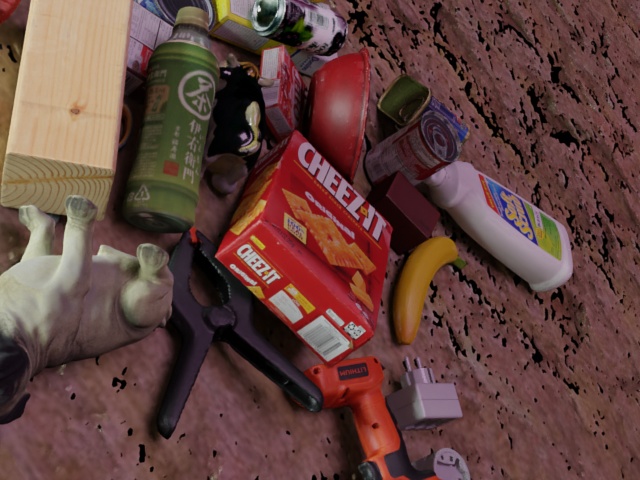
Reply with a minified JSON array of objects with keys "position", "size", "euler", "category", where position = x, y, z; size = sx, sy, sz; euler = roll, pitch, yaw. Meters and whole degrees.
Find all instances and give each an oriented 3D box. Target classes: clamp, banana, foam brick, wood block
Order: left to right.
[{"position":[-0.223,-0.133,0.949],"size":[0.090,0.090,0.206],"euler":[9,60,-15],"category":"wood block"},{"position":[-0.087,0.084,1.001],"size":[0.164,0.036,0.210],"euler":[2,57,-28],"category":"clamp"},{"position":[0.094,-0.031,1.264],"size":[0.078,0.051,0.053],"euler":[46,43,-14],"category":"foam brick"},{"position":[0.125,0.046,1.259],"size":[0.069,0.037,0.197],"euler":[53,41,-7],"category":"banana"}]

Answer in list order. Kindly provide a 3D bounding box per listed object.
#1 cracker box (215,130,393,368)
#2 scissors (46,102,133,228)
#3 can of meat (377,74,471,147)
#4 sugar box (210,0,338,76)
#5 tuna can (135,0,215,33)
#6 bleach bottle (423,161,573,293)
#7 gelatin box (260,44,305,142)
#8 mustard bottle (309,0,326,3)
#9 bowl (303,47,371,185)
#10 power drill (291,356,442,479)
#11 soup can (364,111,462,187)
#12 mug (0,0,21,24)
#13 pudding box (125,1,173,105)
[{"position":[-0.007,0.001,1.088],"size":[0.164,0.072,0.213],"euler":[45,27,-16],"category":"cracker box"},{"position":[-0.239,-0.081,0.983],"size":[0.096,0.016,0.201],"euler":[45,42,-13],"category":"scissors"},{"position":[0.132,-0.155,1.349],"size":[0.083,0.057,0.102],"euler":[35,7,-29],"category":"can of meat"},{"position":[-0.059,-0.260,1.255],"size":[0.175,0.048,0.093],"euler":[18,55,-42],"category":"sugar box"},{"position":[-0.156,-0.250,1.157],"size":[0.086,0.034,0.086],"euler":[24,51,-34],"category":"tuna can"},{"position":[0.222,-0.027,1.371],"size":[0.250,0.068,0.102],"euler":[30,46,-33],"category":"bleach bottle"},{"position":[-0.042,-0.162,1.199],"size":[0.073,0.030,0.089],"euler":[58,29,-52],"category":"gelatin box"},{"position":[-0.055,-0.363,1.283],"size":[0.192,0.058,0.096],"euler":[41,39,12],"category":"mustard bottle"},{"position":[0.014,-0.140,1.199],"size":[0.055,0.162,0.162],"euler":[7,56,-8],"category":"bowl"},{"position":[0.039,0.210,1.033],"size":[0.184,0.057,0.188],"euler":[-2,59,-47],"category":"power drill"},{"position":[0.110,-0.102,1.283],"size":[0.068,0.102,0.068],"euler":[24,51,-34],"category":"soup can"},{"position":[-0.310,-0.235,0.948],"size":[0.081,0.093,0.117],"euler":[28,41,-38],"category":"mug"},{"position":[-0.172,-0.184,1.097],"size":[0.113,0.039,0.090],"euler":[32,48,-31],"category":"pudding box"}]
